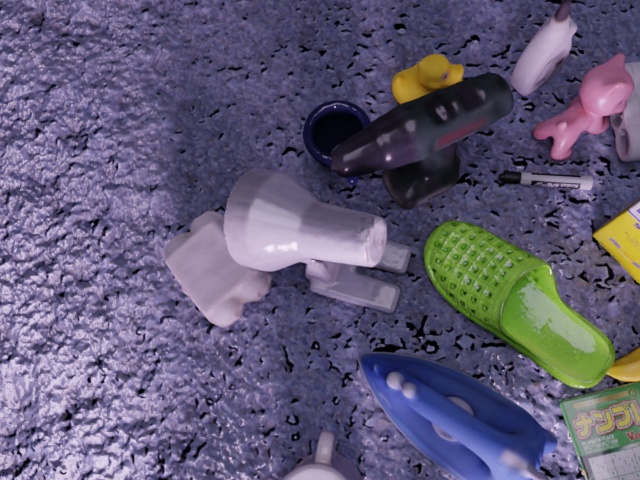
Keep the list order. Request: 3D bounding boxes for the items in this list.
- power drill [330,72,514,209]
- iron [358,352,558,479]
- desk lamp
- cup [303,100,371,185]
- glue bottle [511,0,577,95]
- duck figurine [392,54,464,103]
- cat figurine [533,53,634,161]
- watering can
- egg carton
[{"bbox_3d":[0.125,-0.112,0.716,0.229,0.208,0.075,-30,75,0],"label":"power drill"},{"bbox_3d":[0.149,0.206,0.671,0.258,0.141,0.119,31,82,13],"label":"iron"},{"bbox_3d":[0.006,0.003,0.701,0.203,0.214,0.118,15,79,11],"label":"desk lamp"},{"bbox_3d":[0.032,-0.120,0.788,0.091,0.095,0.117,-20,75,3],"label":"cup"},{"bbox_3d":[0.299,-0.257,0.746,0.078,0.173,0.037,-37,75,-2],"label":"glue bottle"},{"bbox_3d":[0.153,-0.227,0.803,0.104,0.086,0.077,3,77,8],"label":"duck figurine"},{"bbox_3d":[0.353,-0.177,0.749,0.128,0.118,0.067,-38,75,-3],"label":"cat figurine"},{"bbox_3d":[-0.003,0.309,0.639,0.101,0.194,0.173,-15,75,4],"label":"watering can"},{"bbox_3d":[-0.142,0.039,0.786,0.107,0.069,0.150,-41,75,-3],"label":"egg carton"}]
